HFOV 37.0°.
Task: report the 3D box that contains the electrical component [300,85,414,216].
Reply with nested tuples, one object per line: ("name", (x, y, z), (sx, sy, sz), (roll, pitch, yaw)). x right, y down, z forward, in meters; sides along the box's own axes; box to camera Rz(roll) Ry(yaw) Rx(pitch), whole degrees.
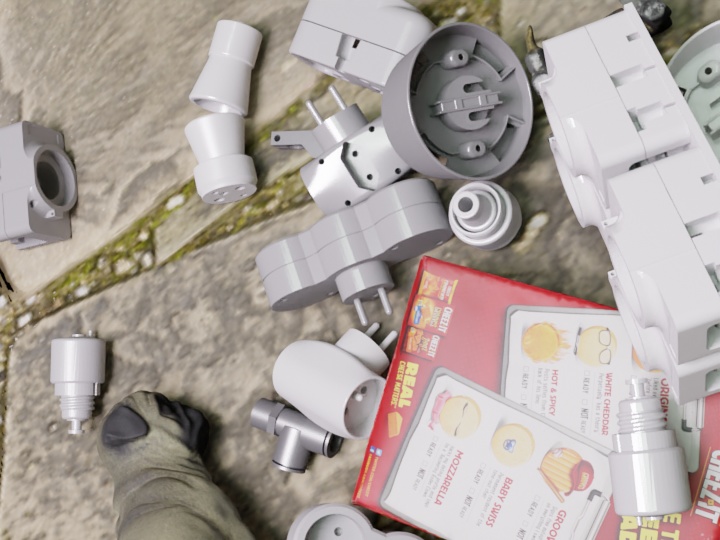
("electrical component", (-0.007, -0.087, 0.734), (0.077, 0.043, 0.079), (-32, 93, 11))

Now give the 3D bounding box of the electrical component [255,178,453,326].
("electrical component", (0.000, 0.000, 0.726), (0.138, 0.052, 0.073), (-25, 74, 19))

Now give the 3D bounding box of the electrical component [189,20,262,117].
("electrical component", (-0.096, -0.150, 0.794), (0.044, 0.044, 0.065), (12, 84, 24))

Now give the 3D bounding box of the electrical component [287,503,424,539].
("electrical component", (0.018, 0.192, 0.684), (0.138, 0.073, 0.052), (26, 75, -3))

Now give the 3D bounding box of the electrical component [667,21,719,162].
("electrical component", (0.225, -0.094, 0.632), (0.099, 0.064, 0.099), (-3, 82, 24))

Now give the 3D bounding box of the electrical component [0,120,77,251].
("electrical component", (-0.263, -0.067, 0.850), (0.056, 0.050, 0.089), (-12, 79, 22))

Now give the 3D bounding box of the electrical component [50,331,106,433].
("electrical component", (-0.214, 0.084, 0.816), (0.040, 0.040, 0.078), (-3, 82, 23))

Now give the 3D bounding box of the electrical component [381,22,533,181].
("electrical component", (0.063, -0.104, 0.684), (0.099, 0.064, 0.099), (0, 89, -20))

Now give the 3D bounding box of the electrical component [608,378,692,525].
("electrical component", (0.153, 0.097, 0.576), (0.040, 0.040, 0.078), (-9, 81, 22))

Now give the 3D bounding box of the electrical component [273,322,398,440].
("electrical component", (-0.007, 0.066, 0.721), (0.079, 0.043, 0.077), (-46, 40, -19))

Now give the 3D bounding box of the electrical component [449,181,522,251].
("electrical component", (0.077, -0.037, 0.691), (0.043, 0.062, 0.043), (-3, 82, 23))

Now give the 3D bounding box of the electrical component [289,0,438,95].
("electrical component", (0.007, -0.158, 0.741), (0.095, 0.054, 0.059), (24, 94, 24))

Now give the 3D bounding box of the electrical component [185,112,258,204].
("electrical component", (-0.101, -0.081, 0.784), (0.045, 0.045, 0.055), (-18, 77, 21))

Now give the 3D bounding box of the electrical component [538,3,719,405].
("electrical component", (0.154, -0.033, 0.576), (0.060, 0.105, 0.186), (-20, 58, 6))
